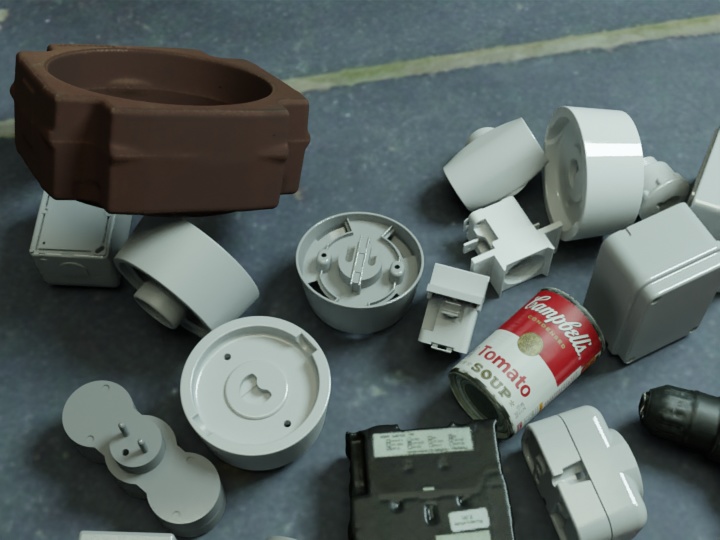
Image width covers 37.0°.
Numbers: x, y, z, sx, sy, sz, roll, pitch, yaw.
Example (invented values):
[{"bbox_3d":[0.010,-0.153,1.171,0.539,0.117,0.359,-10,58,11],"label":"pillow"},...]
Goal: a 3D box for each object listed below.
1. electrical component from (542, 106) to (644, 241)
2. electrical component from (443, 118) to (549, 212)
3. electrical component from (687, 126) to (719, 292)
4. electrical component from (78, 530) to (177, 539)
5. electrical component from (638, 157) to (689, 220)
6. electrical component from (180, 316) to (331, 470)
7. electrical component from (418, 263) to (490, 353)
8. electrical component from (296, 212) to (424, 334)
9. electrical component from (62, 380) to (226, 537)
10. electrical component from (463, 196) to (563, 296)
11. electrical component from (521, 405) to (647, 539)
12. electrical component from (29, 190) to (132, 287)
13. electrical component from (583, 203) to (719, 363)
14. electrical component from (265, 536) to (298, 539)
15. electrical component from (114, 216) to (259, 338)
[{"bbox_3d":[0.192,-0.078,0.866,0.060,0.108,0.108,-3,61,-8],"label":"electrical component"},{"bbox_3d":[0.111,-0.095,0.904,0.077,0.044,0.079,-32,28,11],"label":"electrical component"},{"bbox_3d":[0.292,-0.056,0.850,0.056,0.108,0.108,21,63,14],"label":"electrical component"},{"bbox_3d":[-0.160,0.222,0.734,0.066,0.047,0.076,2,61,1],"label":"electrical component"},{"bbox_3d":[0.240,-0.074,0.897,0.048,0.048,0.062,-24,55,-12],"label":"electrical component"},{"bbox_3d":[-0.075,0.095,0.795,0.108,0.060,0.108,0,61,0],"label":"electrical component"},{"bbox_3d":[0.072,0.030,0.824,0.042,0.081,0.063,14,91,8],"label":"electrical component"},{"bbox_3d":[0.000,0.000,0.845,0.099,0.064,0.099,0,61,0],"label":"electrical component"},{"bbox_3d":[-0.157,0.129,0.770,0.138,0.073,0.052,36,67,18],"label":"electrical component"},{"bbox_3d":[0.119,-0.022,0.870,0.081,0.042,0.063,-22,62,-12],"label":"electrical component"},{"bbox_3d":[0.162,0.149,0.769,0.059,0.053,0.095,-17,63,-9],"label":"electrical component"},{"bbox_3d":[-0.221,-0.038,0.868,0.062,0.061,0.096,3,61,2],"label":"electrical component"},{"bbox_3d":[0.221,0.013,0.810,0.078,0.113,0.057,-24,61,-12],"label":"electrical component"},{"bbox_3d":[-0.035,0.223,0.706,0.099,0.099,0.064,24,58,13],"label":"electrical component"},{"bbox_3d":[-0.138,0.010,0.819,0.108,0.108,0.060,33,72,17],"label":"electrical component"}]
